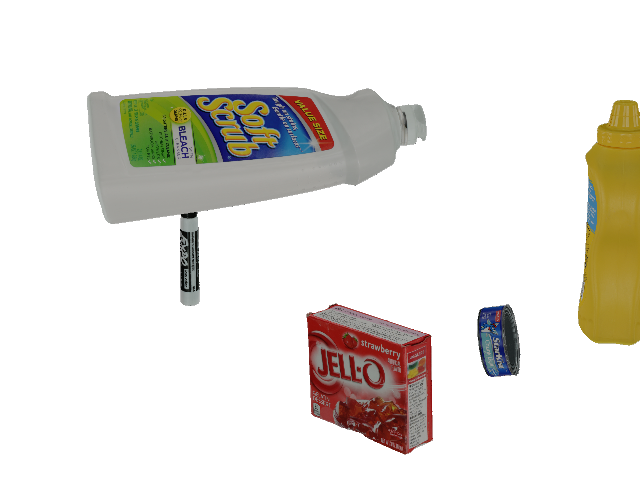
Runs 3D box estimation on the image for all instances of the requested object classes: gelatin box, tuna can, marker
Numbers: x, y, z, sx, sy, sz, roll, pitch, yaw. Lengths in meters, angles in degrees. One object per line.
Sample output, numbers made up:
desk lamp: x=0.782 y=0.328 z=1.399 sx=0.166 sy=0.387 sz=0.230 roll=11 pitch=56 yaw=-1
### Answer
gelatin box: x=0.030 y=0.087 z=0.684 sx=0.030 sy=0.073 sz=0.089 roll=-17 pitch=22 yaw=-41
tuna can: x=0.215 y=0.121 z=1.289 sx=0.034 sy=0.086 sz=0.086 roll=-8 pitch=-3 yaw=20
marker: x=-0.127 y=0.006 z=1.033 sx=0.020 sy=0.121 sz=0.020 roll=2 pitch=23 yaw=-1

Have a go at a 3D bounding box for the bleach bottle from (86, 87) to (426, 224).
bleach bottle: x=-0.046 y=-0.079 z=0.816 sx=0.250 sy=0.102 sz=0.068 roll=-9 pitch=-31 yaw=-6

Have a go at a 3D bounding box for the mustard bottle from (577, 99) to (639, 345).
mustard bottle: x=0.243 y=-0.019 z=0.870 sx=0.058 sy=0.192 sz=0.096 roll=3 pitch=19 yaw=16
